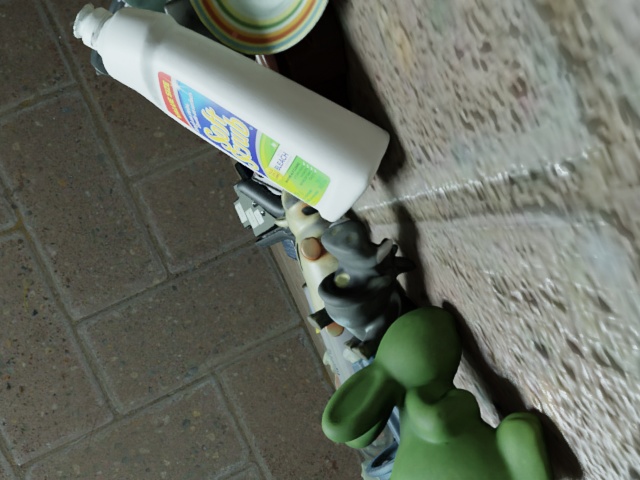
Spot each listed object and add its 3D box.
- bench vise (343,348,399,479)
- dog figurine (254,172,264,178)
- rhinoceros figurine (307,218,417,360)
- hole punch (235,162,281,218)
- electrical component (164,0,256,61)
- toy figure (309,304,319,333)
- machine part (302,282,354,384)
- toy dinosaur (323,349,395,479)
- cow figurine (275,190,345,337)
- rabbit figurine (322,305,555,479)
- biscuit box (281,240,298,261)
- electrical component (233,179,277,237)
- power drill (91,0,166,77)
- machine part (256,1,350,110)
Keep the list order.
[{"bbox_3d":[0.103,0.211,0.573,0.240,0.129,0.223,57,170,14],"label":"bench vise"},{"bbox_3d":[-0.093,-0.192,0.689,0.219,0.108,0.191,64,171,-9],"label":"dog figurine"},{"bbox_3d":[0.051,0.056,0.517,0.073,0.112,0.190,29,163,40],"label":"rhinoceros figurine"},{"bbox_3d":[-0.064,-0.093,0.885,0.142,0.092,0.115,52,-179,26],"label":"hole punch"},{"bbox_3d":[-0.090,-0.186,0.452,0.045,0.078,0.102,-85,-16,-62],"label":"electrical component"},{"bbox_3d":[0.022,0.108,0.924,0.180,0.082,0.089,68,-165,-76],"label":"toy figure"},{"bbox_3d":[0.039,0.128,0.760,0.079,0.079,0.243,173,76,-81],"label":"machine part"},{"bbox_3d":[0.096,0.286,0.879,0.192,0.131,0.404,42,154,41],"label":"toy dinosaur"},{"bbox_3d":[0.006,0.012,0.665,0.127,0.085,0.194,-172,62,-80],"label":"cow figurine"},{"bbox_3d":[0.088,0.143,0.447,0.121,0.159,0.170,60,-165,-56],"label":"rabbit figurine"},{"bbox_3d":[-0.039,-0.003,1.043,0.062,0.059,0.203,65,171,-6],"label":"biscuit box"},{"bbox_3d":[-0.102,-0.074,1.013,0.134,0.058,0.115,-28,82,38],"label":"electrical component"},{"bbox_3d":[-0.199,-0.319,0.678,0.086,0.232,0.207,37,-160,-15],"label":"power drill"},{"bbox_3d":[-0.032,-0.182,0.499,0.179,0.056,0.179,61,170,19],"label":"machine part"}]
